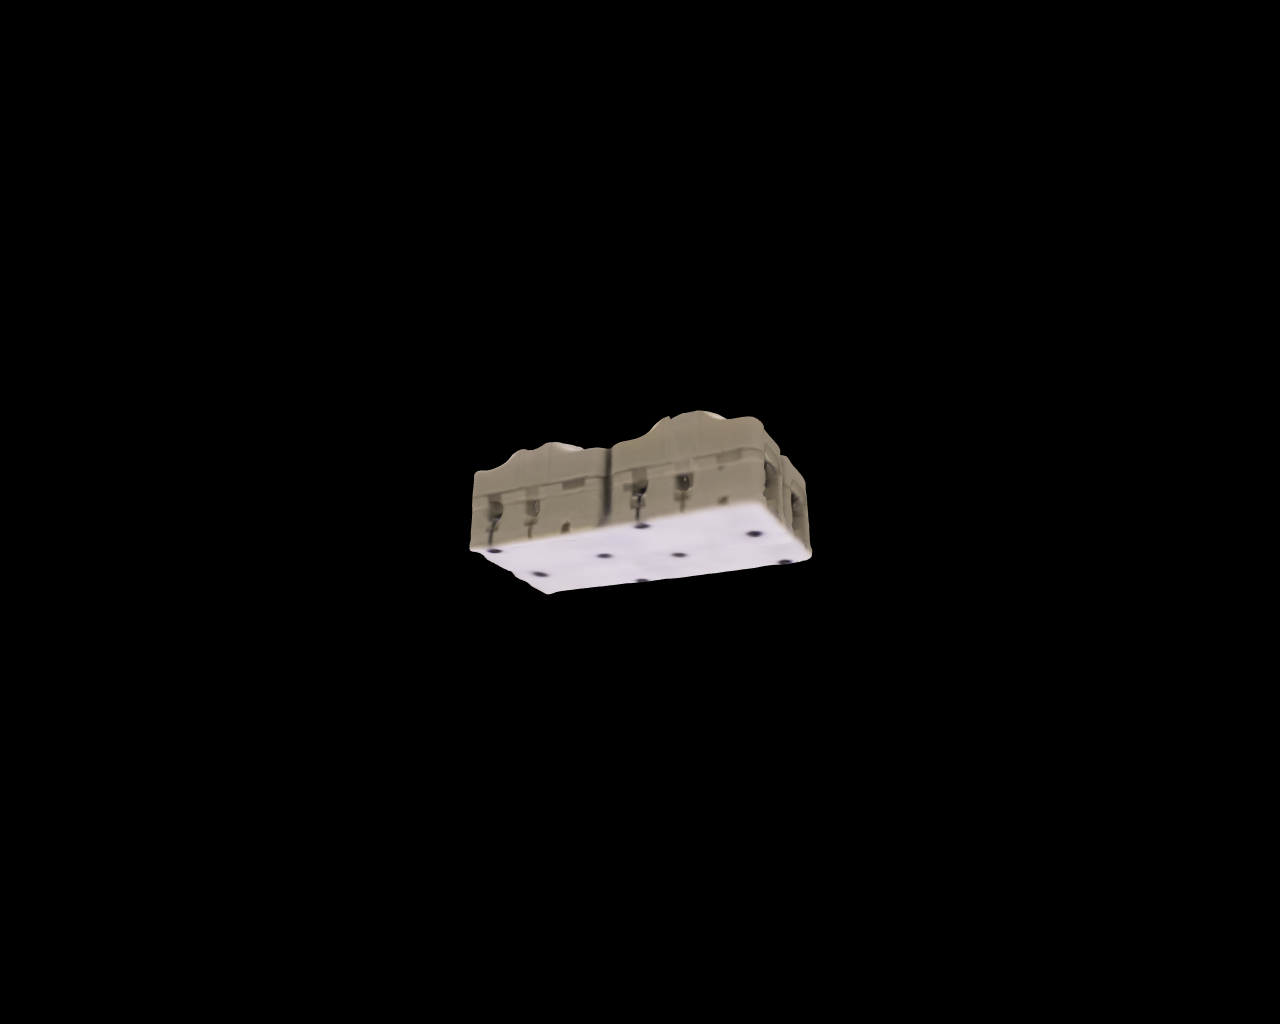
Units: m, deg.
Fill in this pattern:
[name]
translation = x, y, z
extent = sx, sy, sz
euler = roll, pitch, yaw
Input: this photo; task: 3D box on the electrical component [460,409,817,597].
[electrical component]
translation = 0.001, -0.003, 0.650
extent = 0.186, 0.060, 0.105
euler = -9, -23, 22
